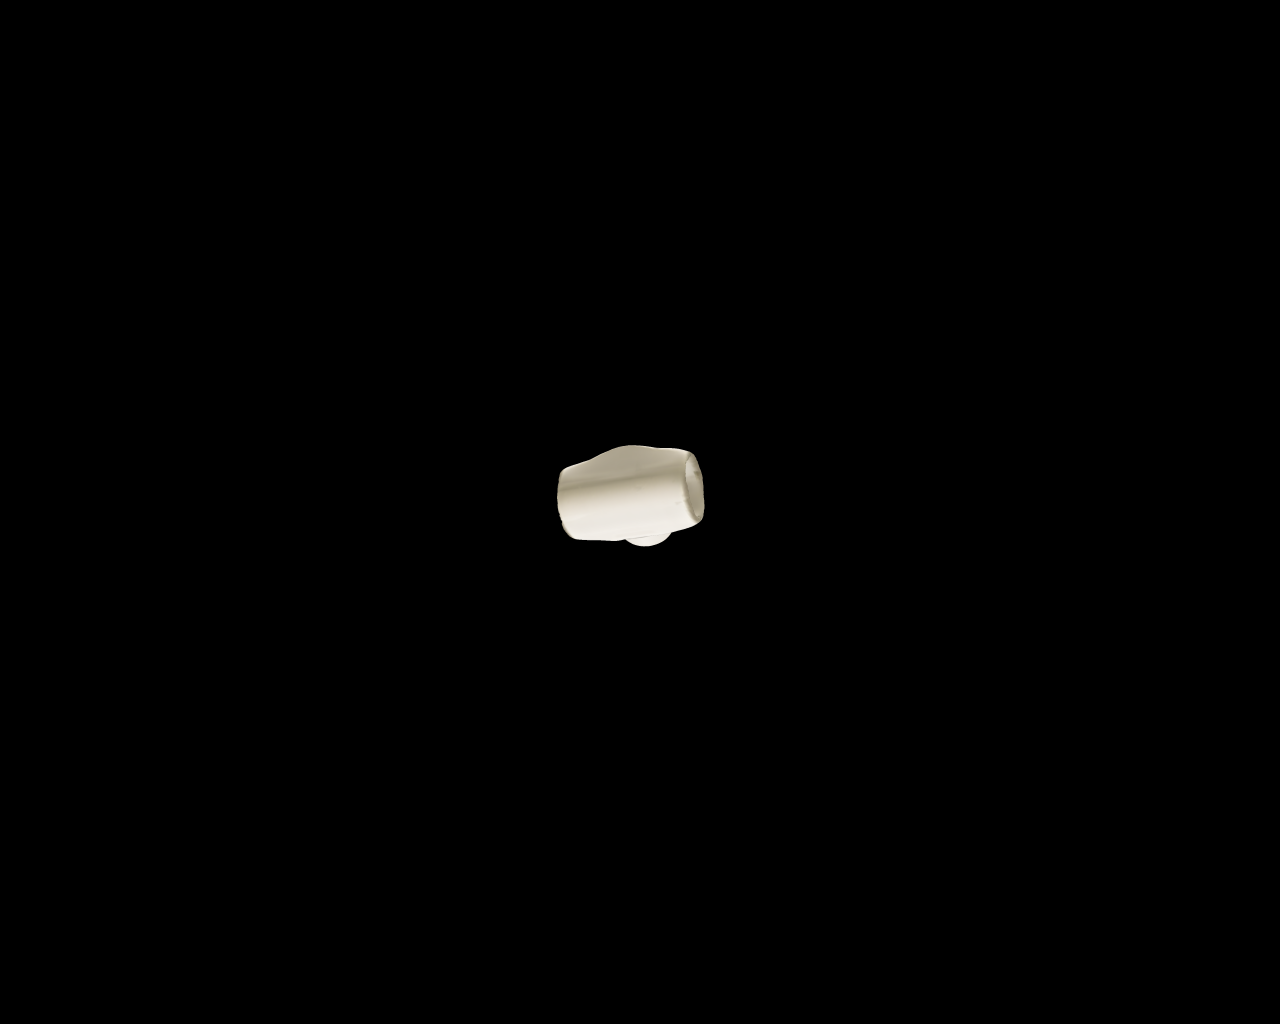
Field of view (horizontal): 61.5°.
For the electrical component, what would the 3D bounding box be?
[{"bbox_3d":[0.001,-0.003,0.650,0.077,0.043,0.079,-8,-28,16],"label":"electrical component"}]
